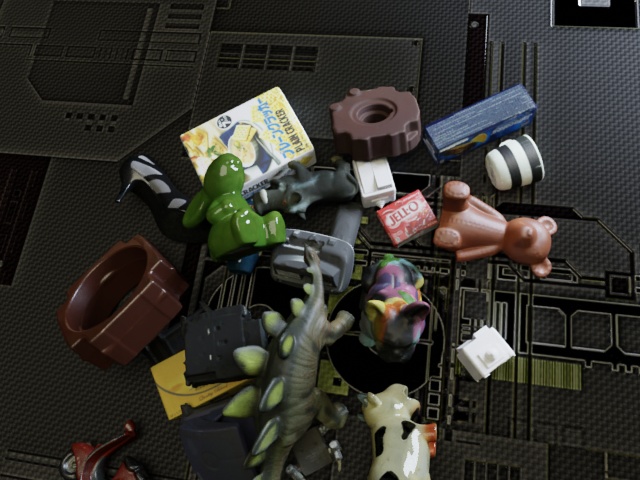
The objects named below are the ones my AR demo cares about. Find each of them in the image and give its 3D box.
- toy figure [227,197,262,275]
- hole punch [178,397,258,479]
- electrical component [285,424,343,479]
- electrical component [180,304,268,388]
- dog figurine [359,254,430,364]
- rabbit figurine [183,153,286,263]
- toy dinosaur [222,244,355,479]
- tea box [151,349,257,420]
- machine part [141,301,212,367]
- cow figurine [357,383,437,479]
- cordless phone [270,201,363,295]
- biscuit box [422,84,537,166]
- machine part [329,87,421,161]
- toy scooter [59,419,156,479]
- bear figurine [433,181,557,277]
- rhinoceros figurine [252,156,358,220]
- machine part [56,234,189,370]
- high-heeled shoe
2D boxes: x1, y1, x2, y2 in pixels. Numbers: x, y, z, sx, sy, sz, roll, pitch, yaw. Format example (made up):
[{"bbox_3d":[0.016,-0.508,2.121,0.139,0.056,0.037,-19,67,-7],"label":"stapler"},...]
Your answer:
[{"bbox_3d":[-0.132,-0.013,0.985,0.064,0.058,0.154,17,70,-24],"label":"toy figure"},{"bbox_3d":[-0.154,0.320,0.835,0.116,0.092,0.142,-17,108,-1],"label":"hole punch"},{"bbox_3d":[-0.009,0.340,0.856,0.102,0.045,0.078,-22,72,0],"label":"electrical component"},{"bbox_3d":[-0.150,0.166,0.854,0.134,0.058,0.115,-12,71,3],"label":"electrical component"},{"bbox_3d":[0.115,0.097,0.831,0.109,0.219,0.191,4,73,5],"label":"dog figurine"},{"bbox_3d":[-0.150,-0.056,0.908,0.159,0.121,0.170,-22,78,40],"label":"rabbit figurine"},{"bbox_3d":[-0.051,0.236,0.806,0.105,0.198,0.471,0,80,38],"label":"toy dinosaur"},{"bbox_3d":[-0.184,0.222,0.906,0.170,0.068,0.098,-29,70,-2],"label":"tea box"},{"bbox_3d":[-0.244,0.162,0.931,0.139,0.084,0.039,-32,39,-21],"label":"machine part"},{"bbox_3d":[0.111,0.305,0.810,0.127,0.085,0.195,5,41,10],"label":"cow figurine"},{"bbox_3d":[-0.003,-0.003,0.963,0.147,0.088,0.184,12,63,12],"label":"cordless phone"},{"bbox_3d":[0.294,-0.212,0.993,0.203,0.059,0.063,-24,69,-1],"label":"biscuit box"},{"bbox_3d":[0.101,-0.217,0.989,0.179,0.056,0.179,-6,47,6],"label":"machine part"},{"bbox_3d":[-0.328,0.376,0.872,0.184,0.075,0.135,39,80,22],"label":"toy scooter"},{"bbox_3d":[0.295,-0.012,0.894,0.196,0.132,0.120,14,81,17],"label":"bear figurine"},{"bbox_3d":[-0.026,-0.085,0.968,0.190,0.073,0.112,-11,50,-1],"label":"rhinoceros figurine"},{"bbox_3d":[-0.334,0.102,0.911,0.201,0.087,0.202,-46,37,-11],"label":"machine part"},{"bbox_3d":[-0.274,-0.082,1.034,0.249,0.086,0.145,22,43,-5],"label":"high-heeled shoe"}]
